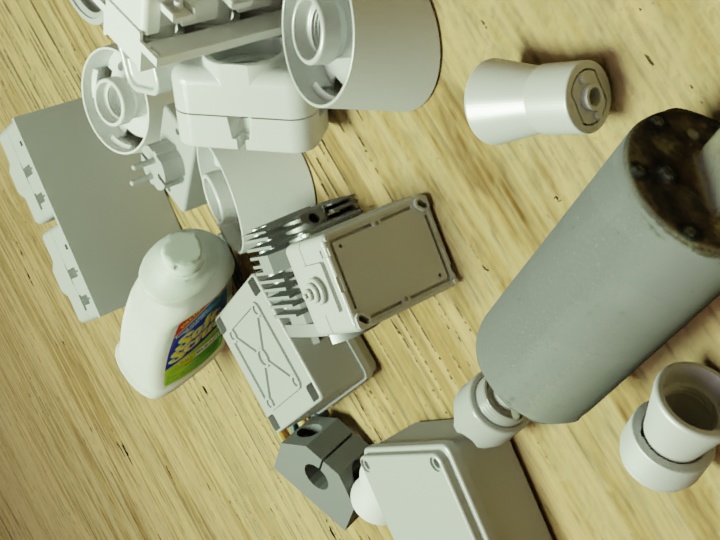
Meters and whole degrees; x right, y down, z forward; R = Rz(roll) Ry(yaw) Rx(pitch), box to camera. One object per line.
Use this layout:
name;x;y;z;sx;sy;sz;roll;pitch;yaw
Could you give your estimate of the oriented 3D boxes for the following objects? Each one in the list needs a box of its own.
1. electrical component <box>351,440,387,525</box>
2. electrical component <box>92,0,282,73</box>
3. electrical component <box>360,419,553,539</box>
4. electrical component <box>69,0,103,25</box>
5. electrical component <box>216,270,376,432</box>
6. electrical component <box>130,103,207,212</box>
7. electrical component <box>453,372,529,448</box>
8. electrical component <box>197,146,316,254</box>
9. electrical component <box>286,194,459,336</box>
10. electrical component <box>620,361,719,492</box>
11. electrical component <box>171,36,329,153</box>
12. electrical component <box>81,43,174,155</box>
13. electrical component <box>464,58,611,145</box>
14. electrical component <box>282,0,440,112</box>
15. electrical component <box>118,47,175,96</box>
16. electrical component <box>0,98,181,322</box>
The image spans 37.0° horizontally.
electrical component;0.020;0.158;0.801;0.045;0.045;0.055;49;145;25
electrical component;-0.092;-0.173;0.661;0.078;0.121;0.063;46;142;29
electrical component;0.065;0.158;0.722;0.109;0.056;0.108;-19;95;59
electrical component;-0.205;-0.245;0.842;0.108;0.060;0.108;36;138;40
electrical component;-0.052;0.057;0.828;0.108;0.056;0.109;60;149;9
electrical component;-0.149;-0.087;0.855;0.047;0.076;0.083;51;147;22
electrical component;0.084;0.079;0.647;0.043;0.043;0.062;56;148;14
electrical component;-0.081;-0.062;0.804;0.099;0.064;0.099;56;158;36
electrical component;0.000;0.000;0.668;0.061;0.096;0.061;-13;100;59
electrical component;0.158;0.079;0.533;0.045;0.045;0.055;48;146;27
electrical component;-0.071;-0.116;0.702;0.095;0.053;0.059;5;123;12
electrical component;-0.187;-0.146;0.908;0.099;0.064;0.099;18;119;37
electrical component;0.089;-0.084;0.528;0.065;0.044;0.044;7;117;50
electrical component;-0.003;-0.140;0.628;0.099;0.064;0.099;26;120;56
electrical component;-0.145;-0.184;0.795;0.054;0.059;0.095;21;128;50
electrical component;-0.239;-0.058;0.980;0.060;0.105;0.186;-17;96;54
